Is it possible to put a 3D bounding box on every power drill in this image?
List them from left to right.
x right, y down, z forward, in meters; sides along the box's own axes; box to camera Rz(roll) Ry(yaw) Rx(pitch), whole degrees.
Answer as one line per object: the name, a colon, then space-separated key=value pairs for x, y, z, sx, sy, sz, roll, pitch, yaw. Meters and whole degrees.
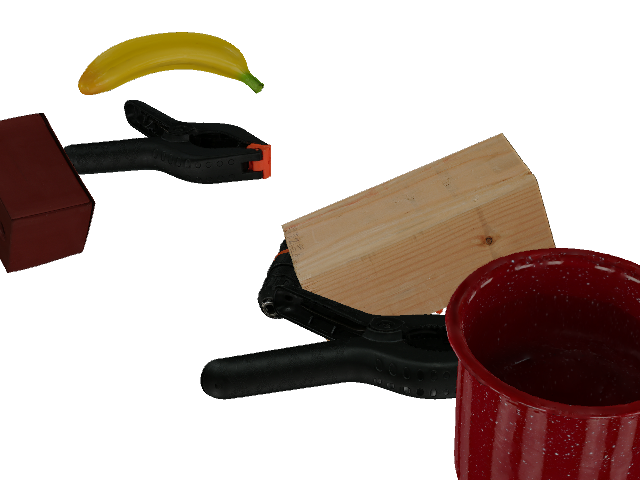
power drill: x=0.041 y=0.031 z=1.120 sx=0.188 sy=0.057 sz=0.184 roll=6 pitch=31 yaw=16

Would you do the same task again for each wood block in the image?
wood block: x=0.083 y=0.002 z=0.907 sx=0.206 sy=0.091 sz=0.090 roll=-22 pitch=33 yaw=2

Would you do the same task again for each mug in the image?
mug: x=0.105 y=0.064 z=0.406 sx=0.117 sy=0.081 sz=0.093 roll=7 pitch=37 yaw=13

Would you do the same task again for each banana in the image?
banana: x=-0.152 y=-0.178 z=1.066 sx=0.197 sy=0.070 sz=0.037 roll=-7 pitch=-39 yaw=-30

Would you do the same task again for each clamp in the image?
clamp: x=-0.127 y=-0.074 z=0.886 sx=0.172 sy=0.039 sz=0.120 roll=14 pitch=39 yaw=27
clamp: x=0.039 y=0.069 z=0.718 sx=0.210 sy=0.036 sz=0.164 roll=2 pitch=18 yaw=8

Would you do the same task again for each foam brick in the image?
foam brick: x=-0.179 y=-0.029 z=0.648 sx=0.051 sy=0.078 sz=0.053 roll=-18 pitch=-30 yaw=-32
